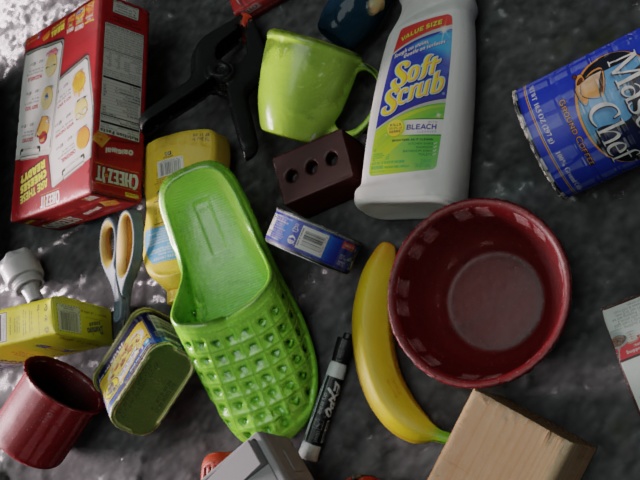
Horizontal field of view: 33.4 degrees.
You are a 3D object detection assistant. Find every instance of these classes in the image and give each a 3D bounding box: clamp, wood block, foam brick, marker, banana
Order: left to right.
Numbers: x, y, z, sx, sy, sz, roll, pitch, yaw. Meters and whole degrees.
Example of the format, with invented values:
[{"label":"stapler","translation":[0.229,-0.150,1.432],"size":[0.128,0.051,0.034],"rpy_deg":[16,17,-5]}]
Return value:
[{"label":"clamp","translation":[-0.090,-0.152,1.065],"size":[0.120,0.039,0.171],"rpy_deg":[25,65,7]},{"label":"foam brick","translation":[0.003,-0.063,1.011],"size":[0.078,0.051,0.053],"rpy_deg":[-22,68,22]},{"label":"marker","translation":[0.008,0.143,0.978],"size":[0.020,0.020,0.121],"rpy_deg":[17,86,30]},{"label":"banana","translation":[0.063,0.100,0.952],"size":[0.069,0.037,0.198],"rpy_deg":[-19,70,4]},{"label":"wood block","translation":[0.126,0.233,0.853],"size":[0.091,0.090,0.206],"rpy_deg":[28,91,29]}]

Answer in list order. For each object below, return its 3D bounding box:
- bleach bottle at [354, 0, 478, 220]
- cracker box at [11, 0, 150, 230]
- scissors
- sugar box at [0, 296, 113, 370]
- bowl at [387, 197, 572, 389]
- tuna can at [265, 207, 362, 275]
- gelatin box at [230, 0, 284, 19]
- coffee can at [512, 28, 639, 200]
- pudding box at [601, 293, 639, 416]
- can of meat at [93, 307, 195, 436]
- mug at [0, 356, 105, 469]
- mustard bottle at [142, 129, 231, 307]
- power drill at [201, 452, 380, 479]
[{"label":"bleach bottle","translation":[0.092,-0.147,0.980],"size":[0.103,0.068,0.251],"rpy_deg":[-2,75,27]},{"label":"cracker box","translation":[-0.253,-0.130,1.131],"size":[0.165,0.071,0.213],"rpy_deg":[-14,71,46]},{"label":"scissors","translation":[-0.212,0.062,1.106],"size":[0.096,0.016,0.202],"rpy_deg":[28,112,53]},{"label":"sugar box","translation":[-0.315,0.102,1.118],"size":[0.176,0.093,0.048],"rpy_deg":[-17,70,24]},{"label":"bowl","translation":[0.141,0.048,0.909],"size":[0.162,0.055,0.162],"rpy_deg":[-7,75,27]},{"label":"tuna can","translation":[-0.006,0.001,0.981],"size":[0.086,0.086,0.034],"rpy_deg":[23,91,30]},{"label":"gelatin box","translation":[-0.065,-0.283,1.114],"size":[0.073,0.030,0.089],"rpy_deg":[-25,67,21]},{"label":"coffee can","translation":[0.242,-0.108,0.866],"size":[0.140,0.102,0.103],"rpy_deg":[-26,67,21]},{"label":"pudding box","translation":[0.281,0.090,0.834],"size":[0.090,0.039,0.113],"rpy_deg":[-24,70,19]},{"label":"can of meat","translation":[-0.170,0.128,1.033],"size":[0.102,0.057,0.084],"rpy_deg":[-57,27,5]},{"label":"mug","translation":[-0.284,0.171,1.091],"size":[0.081,0.093,0.117],"rpy_deg":[-56,44,11]},{"label":"mustard bottle","translation":[-0.134,-0.009,1.067],"size":[0.096,0.058,0.191],"rpy_deg":[-11,73,27]},{"label":"power drill","translation":[-0.031,0.279,0.943],"size":[0.188,0.057,0.184],"rpy_deg":[-7,74,26]}]
